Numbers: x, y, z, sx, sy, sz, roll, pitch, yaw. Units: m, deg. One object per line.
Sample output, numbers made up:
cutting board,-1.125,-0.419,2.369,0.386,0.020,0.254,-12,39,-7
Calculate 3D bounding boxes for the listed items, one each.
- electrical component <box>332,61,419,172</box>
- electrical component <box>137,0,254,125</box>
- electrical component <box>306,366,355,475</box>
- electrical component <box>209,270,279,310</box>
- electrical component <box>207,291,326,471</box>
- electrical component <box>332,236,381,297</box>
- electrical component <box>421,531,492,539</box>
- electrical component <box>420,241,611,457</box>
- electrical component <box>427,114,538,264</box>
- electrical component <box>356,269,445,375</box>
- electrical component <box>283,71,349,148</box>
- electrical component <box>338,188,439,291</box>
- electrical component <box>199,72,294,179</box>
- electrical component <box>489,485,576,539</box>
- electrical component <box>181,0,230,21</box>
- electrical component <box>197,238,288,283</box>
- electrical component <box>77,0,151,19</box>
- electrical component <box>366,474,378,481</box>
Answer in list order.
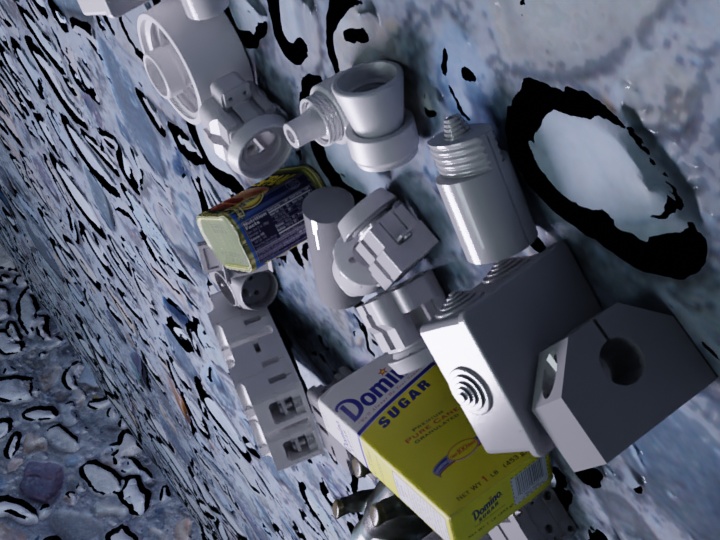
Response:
electrical component,0.011,-0.094,0.662,0.045,0.045,0.055,34,149,48
electrical component,-0.142,-0.171,0.882,0.108,0.060,0.108,47,157,27
electrical component,-0.008,0.149,1.044,0.056,0.050,0.089,38,152,44
electrical component,-0.127,-0.006,1.106,0.077,0.044,0.079,30,147,52
electrical component,-0.103,0.107,1.119,0.186,0.060,0.105,-121,13,-51
electrical component,0.000,0.000,0.813,0.048,0.048,0.062,53,157,15
electrical component,0.095,0.260,0.952,0.054,0.059,0.095,41,153,39
electrical component,0.092,0.045,0.598,0.048,0.100,0.099,-20,102,57
electrical component,0.066,-0.049,0.601,0.043,0.043,0.081,16,134,61
electrical component,0.037,0.038,0.773,0.057,0.058,0.078,62,160,-1
electrical component,-0.020,-0.100,0.697,0.043,0.062,0.043,47,157,27
electrical component,0.018,-0.023,0.747,0.055,0.048,0.066,49,158,5
electrical component,-0.089,-0.109,0.854,0.057,0.058,0.078,48,158,33
electrical component,0.125,0.188,0.806,0.081,0.042,0.064,57,156,2
electrical component,-0.123,-0.220,0.799,0.044,0.044,0.065,38,156,44
electrical component,-0.111,-0.030,1.003,0.042,0.081,0.063,88,167,-53
electrical component,-0.183,-0.248,0.816,0.048,0.100,0.099,12,132,46
electrical component,0.022,0.172,1.012,0.040,0.046,0.040,48,157,27
